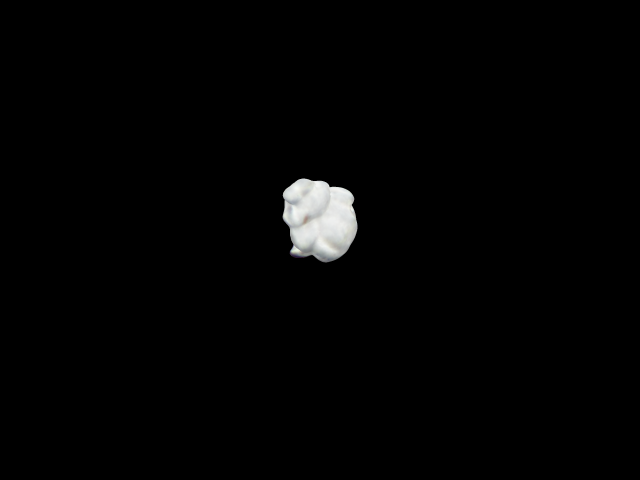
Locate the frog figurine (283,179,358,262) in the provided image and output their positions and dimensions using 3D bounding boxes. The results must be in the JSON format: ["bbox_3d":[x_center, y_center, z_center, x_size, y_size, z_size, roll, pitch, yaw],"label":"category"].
[{"bbox_3d":[0.003,-0.043,0.850,0.139,0.124,0.156,-39,-26,-24],"label":"frog figurine"}]
